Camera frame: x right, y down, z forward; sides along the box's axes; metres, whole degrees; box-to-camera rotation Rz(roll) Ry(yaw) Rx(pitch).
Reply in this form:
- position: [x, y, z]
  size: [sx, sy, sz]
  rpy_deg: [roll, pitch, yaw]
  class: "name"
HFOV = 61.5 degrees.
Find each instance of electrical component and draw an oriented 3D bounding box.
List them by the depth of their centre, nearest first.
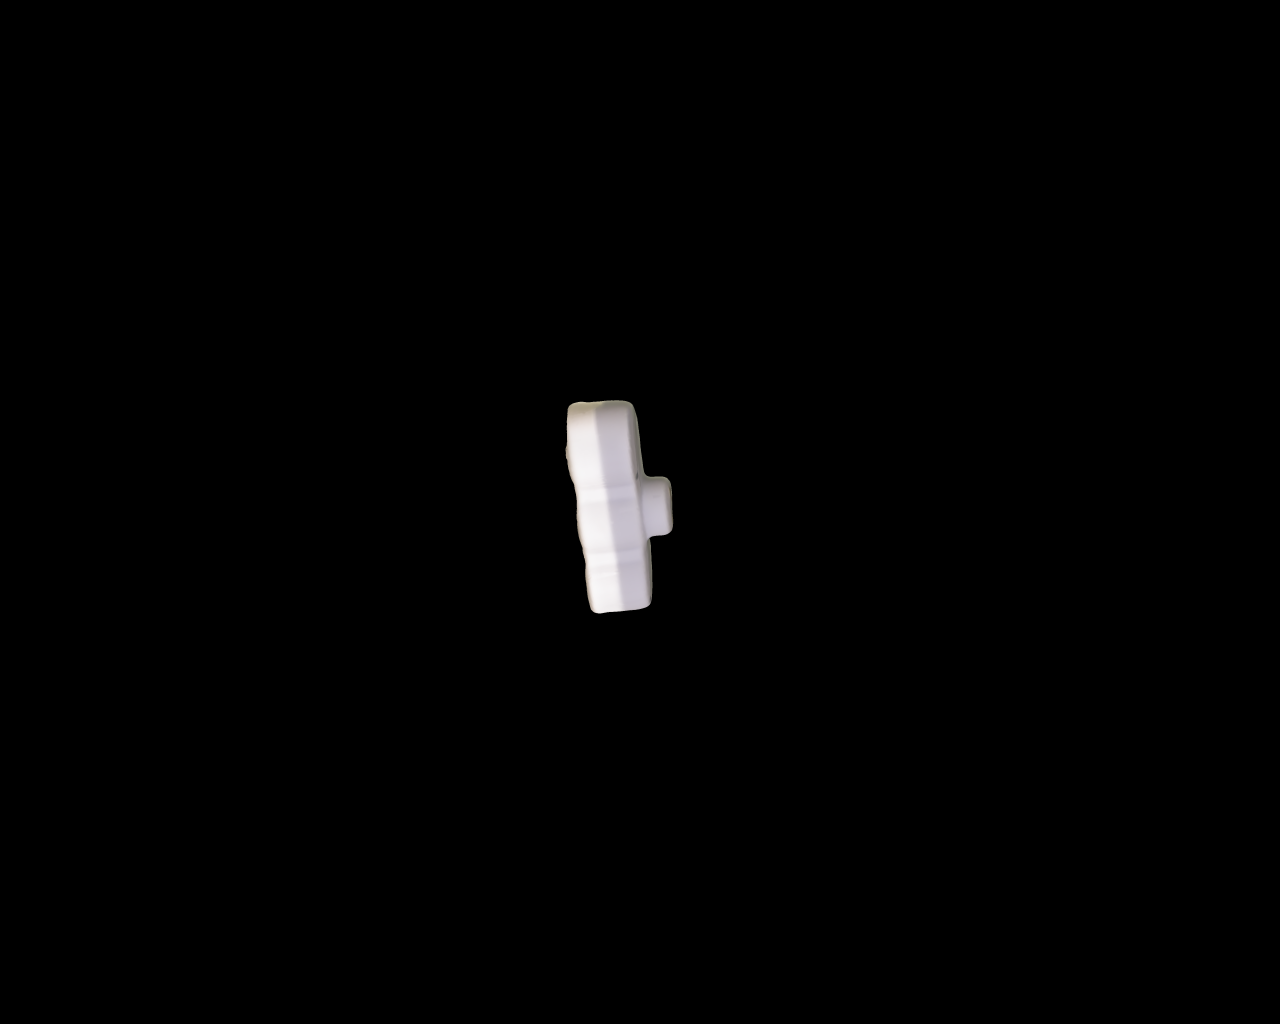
- position: [0.001, -0.003, 0.650]
  size: [0.074, 0.138, 0.052]
  rpy_deg: [-4, 28, 2]
  class: "electrical component"
